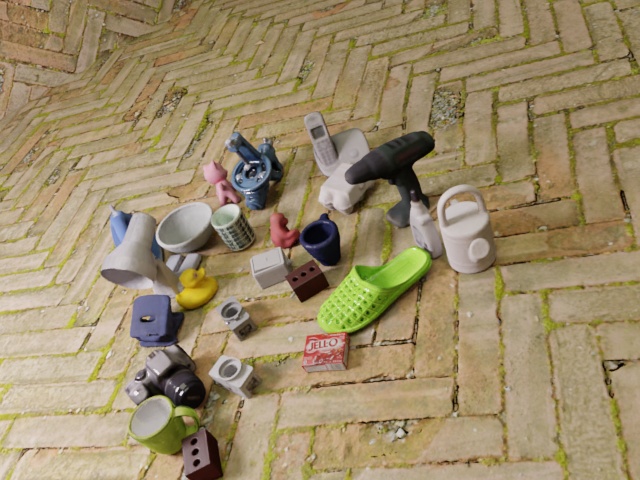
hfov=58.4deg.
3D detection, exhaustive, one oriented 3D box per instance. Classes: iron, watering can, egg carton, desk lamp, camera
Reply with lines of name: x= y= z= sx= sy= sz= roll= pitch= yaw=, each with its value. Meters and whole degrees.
iron: x=-0.500 y=0.008 z=1.527 sx=0.119 sy=0.142 sz=0.257 roll=-33 pitch=42 yaw=-9
watering can: x=0.293 y=-0.027 z=1.136 sx=0.101 sy=0.194 sz=0.172 roll=-35 pitch=42 yaw=-10
egg carton: x=0.071 y=-0.133 z=1.447 sx=0.107 sy=0.070 sz=0.150 roll=18 pitch=57 yaw=38
desk lamp: x=-0.409 y=0.052 z=1.383 sx=0.117 sy=0.214 sz=0.203 roll=-4 pitch=46 yaw=22
camera: x=-0.310 y=0.296 z=1.170 sx=0.136 sy=0.101 sz=0.143 roll=26 pitch=62 yaw=42

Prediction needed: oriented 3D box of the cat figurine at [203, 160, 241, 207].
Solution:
cat figurine: x=-0.285 y=-0.169 z=1.621 sx=0.067 sy=0.118 sz=0.127 roll=-28 pitch=42 yaw=-3

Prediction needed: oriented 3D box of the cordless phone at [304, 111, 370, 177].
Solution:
cordless phone: x=0.044 y=-0.268 z=1.510 sx=0.147 sy=0.185 sz=0.094 roll=-23 pitch=42 yaw=3

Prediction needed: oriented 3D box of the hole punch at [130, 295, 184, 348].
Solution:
hole punch: x=-0.383 y=0.187 z=1.325 sx=0.108 sy=0.091 sz=0.101 roll=-7 pitch=45 yaw=20

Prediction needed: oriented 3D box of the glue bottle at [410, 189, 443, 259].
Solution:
glue bottle: x=0.215 y=-0.040 z=1.204 sx=0.037 sy=0.173 sz=0.078 roll=-32 pitch=42 yaw=-6

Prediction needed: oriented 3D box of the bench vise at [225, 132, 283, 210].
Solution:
bench vise: x=-0.191 y=-0.218 z=1.547 sx=0.121 sy=0.220 sz=0.207 roll=-15 pitch=43 yaw=12

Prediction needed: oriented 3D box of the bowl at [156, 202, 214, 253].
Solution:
bowl: x=-0.348 y=-0.021 z=1.532 sx=0.167 sy=0.075 sz=0.167 roll=-14 pitch=43 yaw=13

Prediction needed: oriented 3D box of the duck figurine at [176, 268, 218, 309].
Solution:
duck figurine: x=-0.306 y=0.109 z=1.371 sx=0.105 sy=0.086 sz=0.077 roll=-36 pitch=42 yaw=-11

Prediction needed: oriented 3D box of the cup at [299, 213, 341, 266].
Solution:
cup: x=0.012 y=0.005 z=1.316 sx=0.091 sy=0.095 sz=0.118 roll=-7 pitch=45 yaw=20

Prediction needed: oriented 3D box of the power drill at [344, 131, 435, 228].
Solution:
power drill: x=0.172 y=-0.134 z=1.293 sx=0.230 sy=0.209 sz=0.075 roll=-39 pitch=43 yaw=-14

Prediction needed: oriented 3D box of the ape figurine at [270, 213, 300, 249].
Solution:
ape figurine: x=-0.092 y=-0.029 z=1.403 sx=0.076 sy=0.092 sz=0.077 roll=-30 pitch=42 yaw=-5
